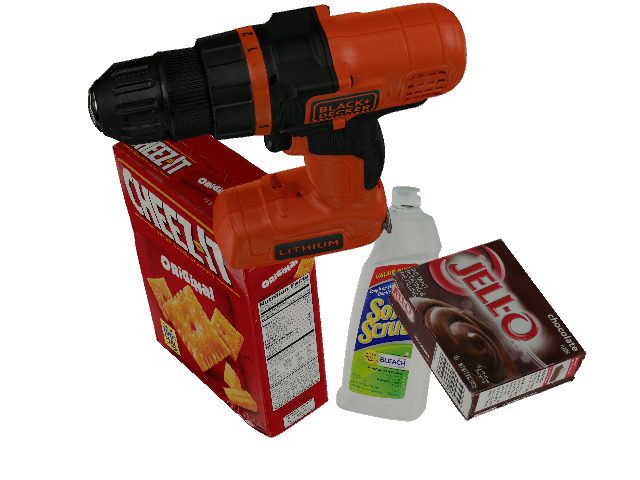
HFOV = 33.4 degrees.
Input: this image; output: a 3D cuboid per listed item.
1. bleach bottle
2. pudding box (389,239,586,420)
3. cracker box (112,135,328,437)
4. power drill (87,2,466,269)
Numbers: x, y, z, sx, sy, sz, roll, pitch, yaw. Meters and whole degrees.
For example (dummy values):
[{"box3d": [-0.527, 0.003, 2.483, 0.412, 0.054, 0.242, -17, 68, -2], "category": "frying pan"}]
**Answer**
[{"box3d": [0.076, 0.065, 1.163, 0.103, 0.251, 0.068, 8, 14, 19], "category": "bleach bottle"}, {"box3d": [0.112, 0.059, 0.732, 0.090, 0.113, 0.039, -17, -36, -19], "category": "pudding box"}, {"box3d": [-0.078, 0.031, 0.839, 0.072, 0.214, 0.164, -32, 47, -28], "category": "cracker box"}, {"box3d": [-0.023, -0.049, 0.574, 0.184, 0.057, 0.188, -10, -24, -8], "category": "power drill"}]
